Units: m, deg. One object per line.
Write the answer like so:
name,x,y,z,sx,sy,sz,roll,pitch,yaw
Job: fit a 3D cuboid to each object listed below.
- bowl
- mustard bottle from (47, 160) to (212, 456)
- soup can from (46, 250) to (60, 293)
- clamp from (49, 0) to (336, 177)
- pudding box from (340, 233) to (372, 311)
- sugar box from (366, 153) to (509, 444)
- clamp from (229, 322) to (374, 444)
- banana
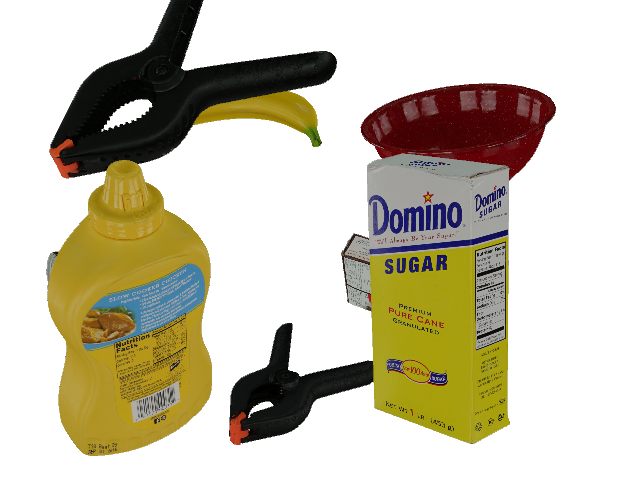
bowl,0.118,-0.081,0.897,0.162,0.055,0.162,-9,25,4
mustard bottle,-0.110,0.037,0.624,0.096,0.192,0.058,-21,45,-29
soup can,-0.212,0.040,1.052,0.102,0.068,0.069,-5,2,-28
clamp,-0.103,-0.112,0.783,0.165,0.209,0.036,33,-23,27
pudding box,0.082,0.048,1.202,0.114,0.039,0.090,17,-39,21
sugar box,0.077,0.035,0.702,0.048,0.176,0.094,-18,20,-40
clamp,-0.039,0.140,1.064,0.120,0.039,0.171,24,35,38
banana,-0.085,-0.149,1.223,0.198,0.037,0.069,8,42,16
